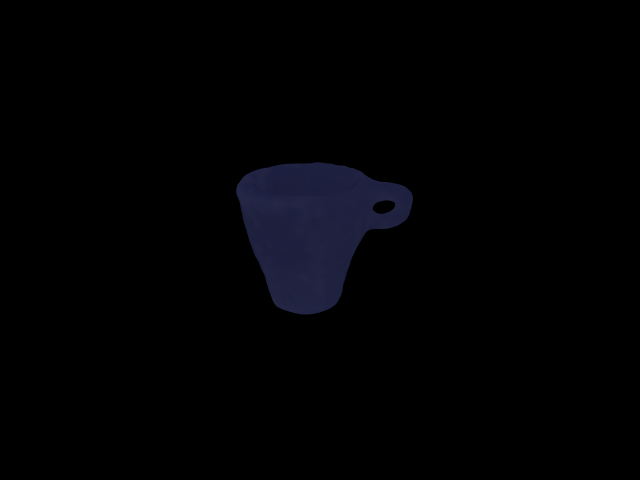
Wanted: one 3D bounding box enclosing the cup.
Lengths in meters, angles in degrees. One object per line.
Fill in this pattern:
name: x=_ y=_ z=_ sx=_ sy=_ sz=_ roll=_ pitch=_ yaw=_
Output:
cup: x=0.004 y=0.001 z=0.400 sx=0.117 sy=0.095 sz=0.091 roll=0 pitch=24 yaw=0
